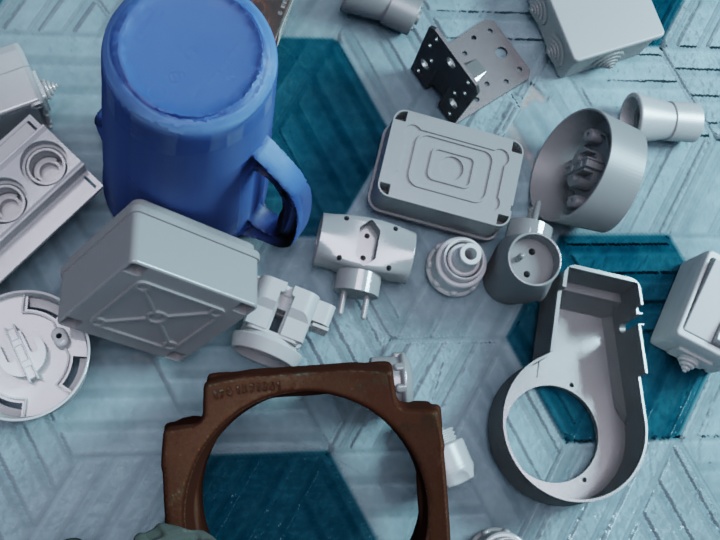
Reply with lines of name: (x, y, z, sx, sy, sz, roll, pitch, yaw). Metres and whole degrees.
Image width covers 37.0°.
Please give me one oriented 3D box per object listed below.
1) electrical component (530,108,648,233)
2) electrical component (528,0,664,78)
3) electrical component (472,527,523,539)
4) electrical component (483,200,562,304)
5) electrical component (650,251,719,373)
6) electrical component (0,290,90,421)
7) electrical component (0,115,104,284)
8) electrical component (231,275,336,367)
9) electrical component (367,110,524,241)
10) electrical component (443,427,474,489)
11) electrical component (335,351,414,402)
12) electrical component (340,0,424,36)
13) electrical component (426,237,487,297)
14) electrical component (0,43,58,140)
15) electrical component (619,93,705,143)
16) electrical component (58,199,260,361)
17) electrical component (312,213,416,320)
electrical component: (0.189, -0.081, 0.884, 0.064, 0.099, 0.099, 17, 76, -11)
electrical component: (0.203, -0.223, 0.938, 0.100, 0.048, 0.099, -18, 82, -12)
electrical component: (0.111, 0.222, 0.823, 0.048, 0.062, 0.048, 2, 78, -8)
electrical component: (0.134, -0.017, 0.870, 0.044, 0.077, 0.079, 16, 76, -5)
electrical component: (0.289, 0.040, 0.890, 0.062, 0.061, 0.096, 27, 76, -2)
electrical component: (-0.249, 0.065, 0.800, 0.099, 0.064, 0.099, 2, 78, -8)
electrical component: (-0.267, -0.046, 0.820, 0.079, 0.063, 0.121, 44, 78, 2)
electrical component: (-0.066, 0.043, 0.837, 0.078, 0.058, 0.057, 22, 73, -4)
electrical component: (0.069, -0.075, 0.882, 0.113, 0.057, 0.078, 15, 76, -5)
electrical component: (0.061, 0.140, 0.843, 0.043, 0.043, 0.062, -21, 80, -12)
electrical component: (0.010, 0.090, 0.846, 0.062, 0.048, 0.048, -4, 79, -3)
electrical component: (0.021, -0.228, 0.917, 0.065, 0.044, 0.044, 23, 76, -8)
electrical component: (0.082, -0.006, 0.867, 0.048, 0.062, 0.048, 2, 78, -8)
electrical component: (-0.286, -0.136, 0.839, 0.096, 0.061, 0.061, -23, 82, -13)
electrical component: (0.264, -0.129, 0.933, 0.065, 0.044, 0.044, 2, 78, -13)
electrical component: (-0.147, 0.011, 0.783, 0.109, 0.109, 0.056, 23, 49, -35)
electrical component: (0.000, 0.000, 0.863, 0.077, 0.043, 0.079, 12, 77, -6)
